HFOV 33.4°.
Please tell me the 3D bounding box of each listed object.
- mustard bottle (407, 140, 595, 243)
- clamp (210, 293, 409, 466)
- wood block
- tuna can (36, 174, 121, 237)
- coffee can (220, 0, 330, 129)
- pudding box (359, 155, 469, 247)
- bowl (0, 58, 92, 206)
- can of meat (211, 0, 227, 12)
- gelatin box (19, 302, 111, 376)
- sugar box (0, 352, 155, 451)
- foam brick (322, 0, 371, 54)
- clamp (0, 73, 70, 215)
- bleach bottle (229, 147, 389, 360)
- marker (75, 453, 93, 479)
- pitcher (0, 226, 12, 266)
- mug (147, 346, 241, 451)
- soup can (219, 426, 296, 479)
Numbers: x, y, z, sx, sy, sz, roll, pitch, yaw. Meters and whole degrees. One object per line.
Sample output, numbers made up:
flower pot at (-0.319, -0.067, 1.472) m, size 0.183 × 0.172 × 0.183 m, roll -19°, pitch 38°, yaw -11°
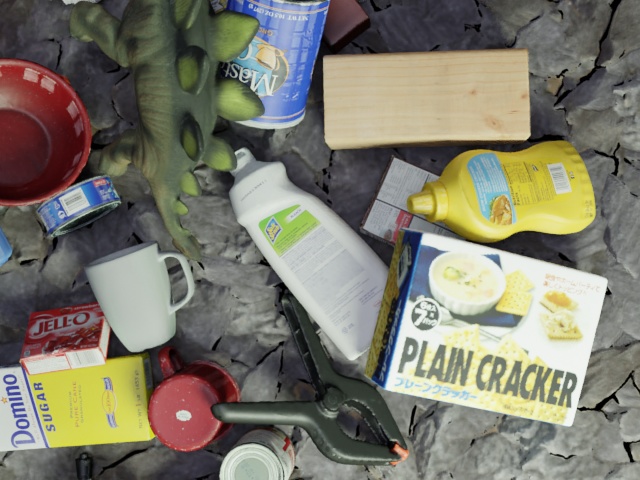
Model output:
mustard bottle at (0.178, -0.046, 1.081) m, size 0.191 × 0.058 × 0.096 m, roll -7°, pitch 71°, yaw -19°
clamp at (-0.003, 0.176, 1.114) m, size 0.210 × 0.036 × 0.164 m, roll 42°, pitch 58°, yaw -2°
wood block at (0.109, -0.145, 1.110) m, size 0.206 × 0.091 × 0.090 m, roll -1°, pitch 89°, yaw 6°
tuna can at (-0.258, -0.036, 1.145) m, size 0.086 × 0.086 × 0.034 m, roll -28°, pitch 89°, yaw 4°
coffee can at (-0.052, -0.199, 1.091) m, size 0.103 × 0.102 × 0.140 m, roll 18°, pitch 122°, yaw 5°
pudding box at (0.109, -0.028, 1.134) m, size 0.113 × 0.039 × 0.090 m, roll 24°, pitch 89°, yaw 3°
bowl at (-0.323, -0.106, 1.113) m, size 0.162 × 0.055 × 0.162 m, roll 5°, pitch 74°, yaw -19°
can of meat at (-0.125, -0.257, 1.151) m, size 0.102 × 0.057 × 0.084 m, roll -13°, pitch 90°, yaw 6°
gelatin box at (-0.273, 0.105, 1.150) m, size 0.089 × 0.073 × 0.030 m, roll -9°, pitch 130°, yaw 4°
sugar box at (-0.270, 0.177, 1.163) m, size 0.176 × 0.048 × 0.093 m, roll -6°, pitch 88°, yaw 4°
foam brick at (0.010, -0.247, 1.140) m, size 0.051 × 0.053 × 0.078 m, roll -39°, pitch 87°, yaw 4°
clamp at (-0.337, -0.112, 1.178) m, size 0.171 × 0.039 × 0.120 m, roll -35°, pitch 92°, yaw 11°
bleach bottle at (-0.007, 0.001, 1.133) m, size 0.102 × 0.068 × 0.251 m, roll -38°, pitch 84°, yaw 1°
marker at (-0.257, 0.295, 1.173) m, size 0.020 × 0.020 × 0.121 m, roll -3°, pitch 89°, yaw 5°
pitcher at (-0.438, -0.059, 1.134) m, size 0.145 × 0.149 × 0.243 m, roll -27°, pitch 101°, yaw 8°
mug at (-0.140, 0.167, 1.132) m, size 0.093 × 0.081 × 0.117 m, roll -24°, pitch 87°, yaw 4°
soup can at (-0.064, 0.236, 1.114) m, size 0.068 × 0.102 × 0.068 m, roll 0°, pitch 89°, yaw 5°
